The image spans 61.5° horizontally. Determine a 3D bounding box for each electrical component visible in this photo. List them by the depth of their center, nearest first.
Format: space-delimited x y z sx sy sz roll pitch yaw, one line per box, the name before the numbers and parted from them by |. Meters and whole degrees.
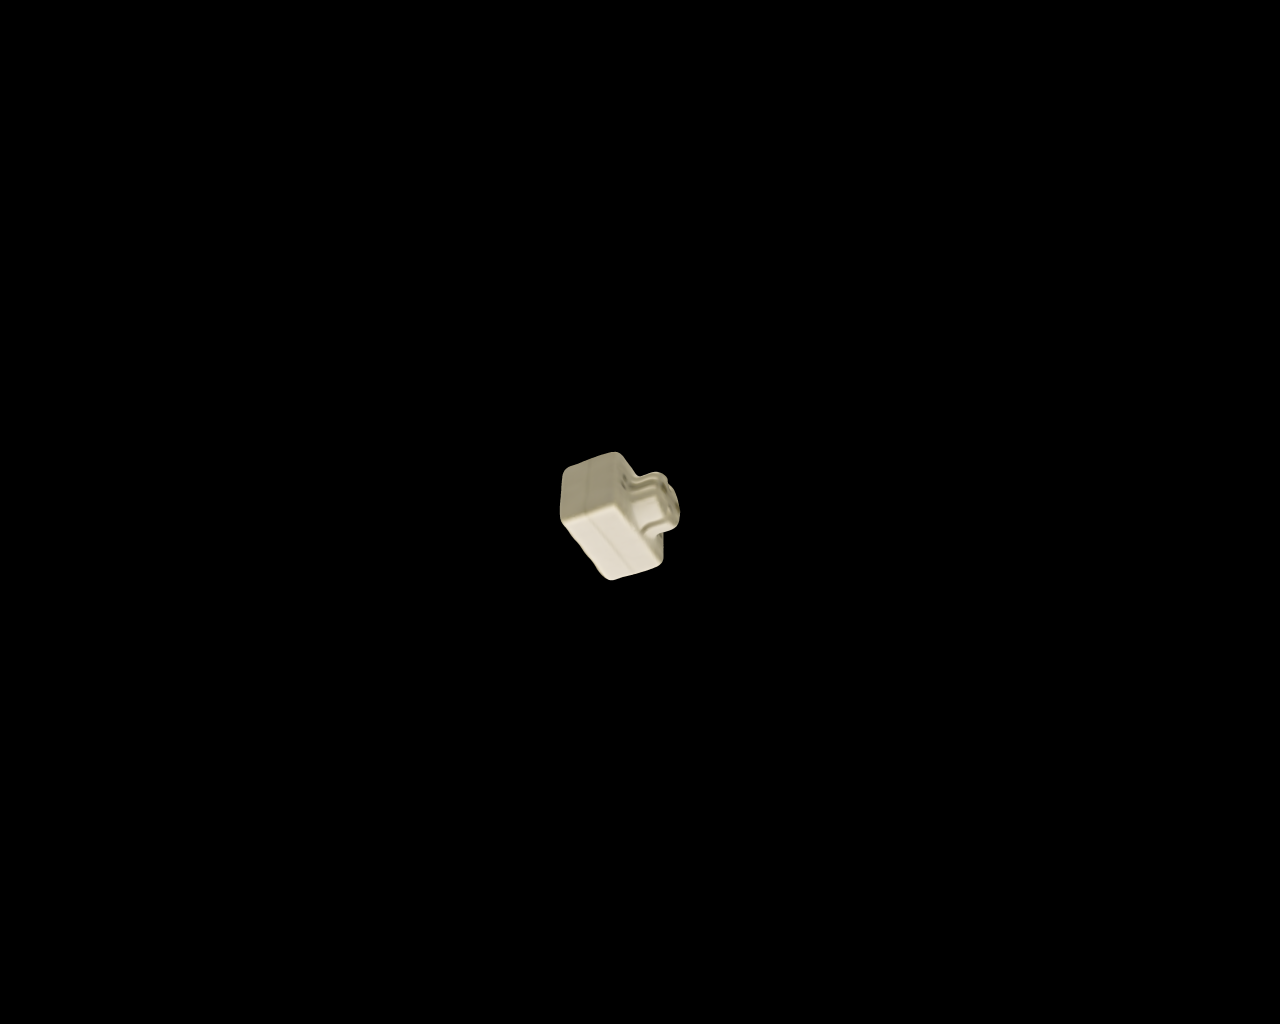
electrical component | 0.001 -0.003 0.650 0.076 0.047 0.065 -19 -46 19
